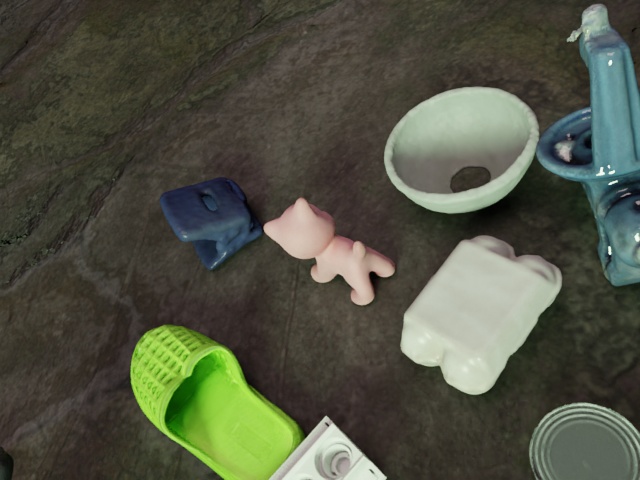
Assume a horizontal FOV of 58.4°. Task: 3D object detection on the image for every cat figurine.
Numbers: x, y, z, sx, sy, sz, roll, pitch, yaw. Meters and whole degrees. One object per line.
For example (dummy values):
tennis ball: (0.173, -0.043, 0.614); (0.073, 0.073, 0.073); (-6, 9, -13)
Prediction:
cat figurine: (0.006, 0.002, 0.630); (0.127, 0.118, 0.067); (22, 69, 37)

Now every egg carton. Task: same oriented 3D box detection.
egg carton: (0.149, 0.067, 0.541); (0.107, 0.070, 0.150); (29, 73, 39)

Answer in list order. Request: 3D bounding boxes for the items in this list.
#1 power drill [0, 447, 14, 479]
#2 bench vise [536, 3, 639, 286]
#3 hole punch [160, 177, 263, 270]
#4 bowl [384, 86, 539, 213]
power drill: (-0.279, 0.309, 0.492); (0.075, 0.209, 0.230); (14, 64, 34)
bench vise: (0.266, -0.077, 0.486); (0.121, 0.220, 0.207); (-29, 48, 5)
hole punch: (-0.143, -0.036, 0.753); (0.101, 0.091, 0.108); (-37, 48, -2)
bowl: (0.161, -0.089, 0.646); (0.167, 0.075, 0.167); (-14, 52, 18)
